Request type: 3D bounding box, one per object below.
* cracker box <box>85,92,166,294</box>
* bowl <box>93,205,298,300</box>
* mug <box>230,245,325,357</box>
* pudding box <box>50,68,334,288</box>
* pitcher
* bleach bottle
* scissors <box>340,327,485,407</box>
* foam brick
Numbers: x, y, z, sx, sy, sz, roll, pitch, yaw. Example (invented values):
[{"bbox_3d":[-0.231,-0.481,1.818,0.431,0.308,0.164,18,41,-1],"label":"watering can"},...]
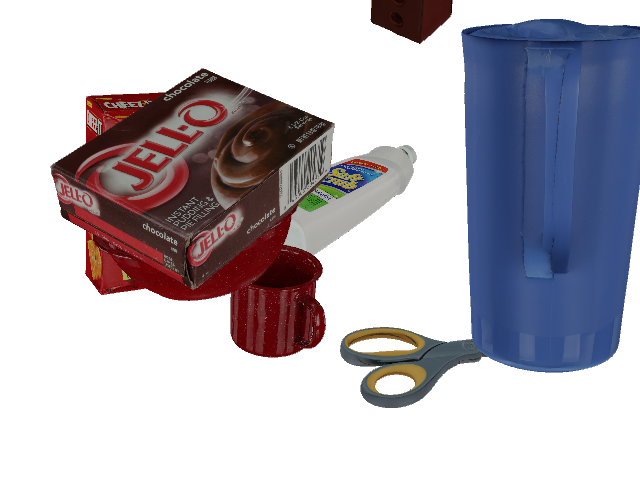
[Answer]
[{"bbox_3d":[-0.178,-0.055,1.204,0.163,0.214,0.072,-7,26,-28],"label":"cracker box"},{"bbox_3d":[-0.090,0.002,0.828,0.162,0.055,0.162,-9,23,4],"label":"bowl"},{"bbox_3d":[-0.038,0.064,1.033,0.117,0.081,0.093,27,35,37],"label":"mug"},{"bbox_3d":[-0.061,-0.035,0.530,0.090,0.039,0.113,27,46,26],"label":"pudding box"},{"bbox_3d":[0.162,-0.032,0.754,0.149,0.243,0.145,-10,18,-28],"label":"pitcher"},{"bbox_3d":[0.028,-0.063,1.355,0.103,0.068,0.250,25,43,34],"label":"bleach bottle"},{"bbox_3d":[0.116,0.103,0.873,0.202,0.016,0.096,3,37,5],"label":"scissors"},{"bbox_3d":[0.077,-0.213,0.881,0.053,0.078,0.051,29,57,23],"label":"foam brick"}]
